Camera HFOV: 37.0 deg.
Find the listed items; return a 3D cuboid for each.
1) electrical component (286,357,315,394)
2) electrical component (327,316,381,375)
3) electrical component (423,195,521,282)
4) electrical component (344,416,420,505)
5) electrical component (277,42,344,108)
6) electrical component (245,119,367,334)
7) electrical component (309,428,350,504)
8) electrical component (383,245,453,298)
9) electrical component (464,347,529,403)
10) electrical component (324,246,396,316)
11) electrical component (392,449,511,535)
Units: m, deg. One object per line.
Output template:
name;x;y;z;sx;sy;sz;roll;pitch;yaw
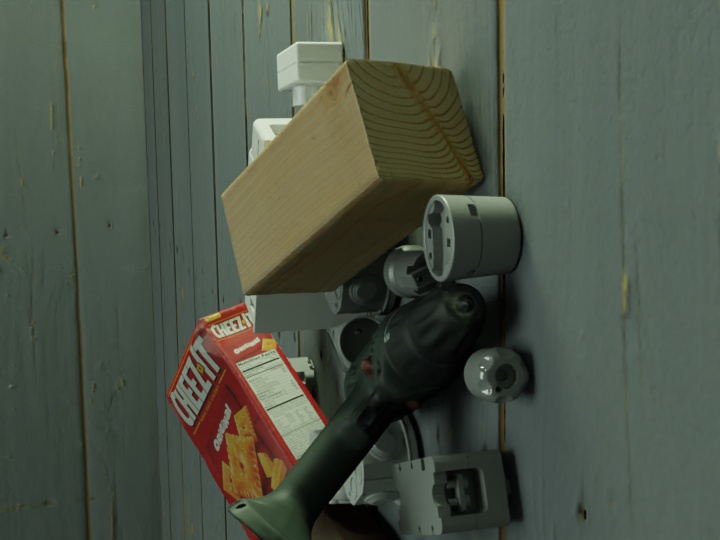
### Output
electrical component;-0.085;0.125;1.202;0.042;0.064;0.081;-118;29;-52
electrical component;0.007;0.079;0.919;0.077;0.044;0.079;136;112;-82
electrical component;0.072;-0.021;0.688;0.055;0.047;0.055;177;90;-73
electrical component;0.016;0.156;0.896;0.080;0.051;0.080;177;90;-73
electrical component;-0.049;-0.180;1.057;0.083;0.047;0.075;-171;78;-73
electrical component;-0.045;-0.041;0.970;0.060;0.105;0.186;-121;32;-58
electrical component;-0.011;0.178;0.983;0.095;0.054;0.059;175;92;-73
electrical component;0.044;0.002;0.798;0.046;0.040;0.040;-175;82;-68
electrical component;0.083;0.067;0.690;0.061;0.035;0.035;169;97;-76
electrical component;0.000;0.000;0.921;0.080;0.051;0.080;177;90;-73
electrical component;0.064;0.151;0.729;0.089;0.056;0.050;139;126;-69
